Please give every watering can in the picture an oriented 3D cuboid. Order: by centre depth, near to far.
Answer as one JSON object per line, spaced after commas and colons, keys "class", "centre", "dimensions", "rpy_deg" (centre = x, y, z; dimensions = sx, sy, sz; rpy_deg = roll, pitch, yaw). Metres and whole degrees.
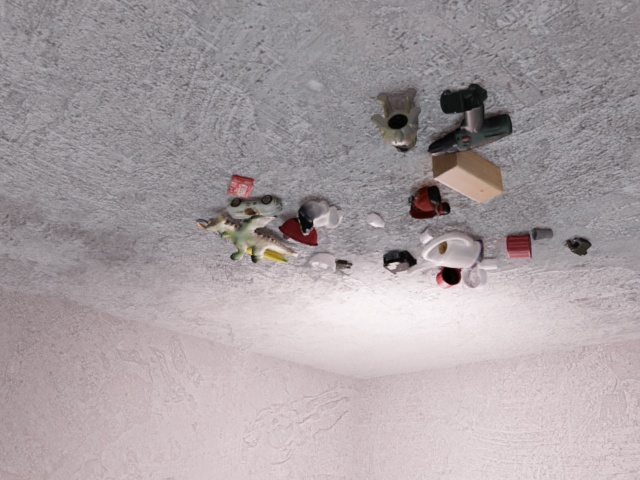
{"class": "watering can", "centre": [0.494, 0.064, 2.003], "dimensions": [0.224, 0.106, 0.340], "rpy_deg": [10, 149, -14]}

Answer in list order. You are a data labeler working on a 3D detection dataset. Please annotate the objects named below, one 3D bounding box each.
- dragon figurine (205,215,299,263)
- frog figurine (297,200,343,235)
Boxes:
{"class": "dragon figurine", "centre": [-0.236, -0.023, 1.958], "dimensions": [0.410, 0.125, 0.238], "rpy_deg": [6, 146, -24]}
{"class": "frog figurine", "centre": [0.005, -0.091, 1.807], "dimensions": [0.161, 0.124, 0.134], "rpy_deg": [-25, 154, -26]}
